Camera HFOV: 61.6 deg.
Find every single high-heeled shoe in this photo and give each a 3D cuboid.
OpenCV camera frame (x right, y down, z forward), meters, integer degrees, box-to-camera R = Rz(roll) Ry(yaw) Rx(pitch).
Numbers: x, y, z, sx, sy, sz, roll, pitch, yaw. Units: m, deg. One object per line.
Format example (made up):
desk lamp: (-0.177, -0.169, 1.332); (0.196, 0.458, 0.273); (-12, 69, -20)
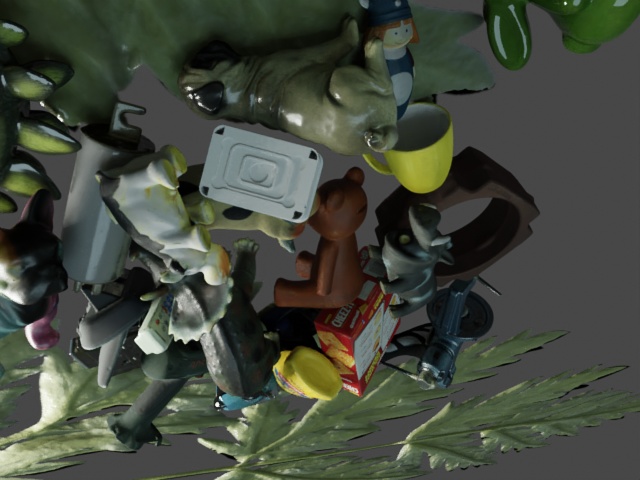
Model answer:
high-heeled shoe: (0.131, 0.188, 1.071); (0.249, 0.145, 0.086); (22, 138, -1)

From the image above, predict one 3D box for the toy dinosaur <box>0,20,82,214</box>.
toy dinosaur: (-0.351, -0.095, 0.521); (0.198, 0.105, 0.471); (11, 145, -35)

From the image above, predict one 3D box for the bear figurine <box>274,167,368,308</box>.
bear figurine: (0.003, -0.002, 0.749); (0.132, 0.120, 0.195); (7, 124, 22)

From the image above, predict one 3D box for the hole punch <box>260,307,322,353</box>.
hole punch: (-0.036, 0.156, 0.950); (0.116, 0.092, 0.142); (0, 154, 31)

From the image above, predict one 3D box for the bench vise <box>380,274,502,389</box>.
bench vise: (0.231, 0.145, 0.951); (0.224, 0.129, 0.240); (-34, 143, -33)

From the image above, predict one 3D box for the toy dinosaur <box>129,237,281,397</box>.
toy dinosaur: (-0.126, 0.142, 0.767); (0.131, 0.192, 0.404); (-13, 119, 11)

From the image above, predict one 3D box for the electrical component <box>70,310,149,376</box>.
electrical component: (-0.327, 0.164, 0.868); (0.134, 0.058, 0.114); (-17, 139, 0)

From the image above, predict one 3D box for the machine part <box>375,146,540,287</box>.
machine part: (0.198, -0.029, 0.798); (0.201, 0.087, 0.201); (23, 127, -36)

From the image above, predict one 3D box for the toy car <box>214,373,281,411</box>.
toy car: (-0.127, 0.269, 1.014); (0.103, 0.109, 0.161); (27, 128, -31)

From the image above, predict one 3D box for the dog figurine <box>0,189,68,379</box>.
dog figurine: (-0.349, 0.032, 0.581); (0.108, 0.192, 0.219); (-28, 148, -50)

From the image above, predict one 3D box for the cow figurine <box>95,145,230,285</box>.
cow figurine: (-0.161, -0.010, 0.566); (0.098, 0.068, 0.167); (-16, 124, 8)

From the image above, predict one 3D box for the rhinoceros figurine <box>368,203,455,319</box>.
rhinoceros figurine: (0.127, 0.031, 0.720); (0.112, 0.073, 0.190); (-13, 141, -2)

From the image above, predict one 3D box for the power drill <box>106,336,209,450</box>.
power drill: (-0.236, 0.243, 0.892); (0.207, 0.086, 0.232); (-47, 158, 3)

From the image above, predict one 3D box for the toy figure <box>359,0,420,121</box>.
toy figure: (0.076, -0.200, 0.579); (0.064, 0.058, 0.154); (-45, 150, -29)

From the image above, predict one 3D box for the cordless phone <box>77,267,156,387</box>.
cordless phone: (-0.289, 0.134, 0.738); (0.089, 0.147, 0.184); (13, 102, -16)

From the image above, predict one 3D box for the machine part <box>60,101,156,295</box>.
machine part: (-0.243, -0.039, 0.604); (0.079, 0.079, 0.243); (9, 117, -28)

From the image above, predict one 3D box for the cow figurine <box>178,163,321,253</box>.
cow figurine: (-0.095, -0.046, 0.644); (0.195, 0.127, 0.085); (-4, 143, -10)

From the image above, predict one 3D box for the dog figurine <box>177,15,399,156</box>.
dog figurine: (-0.035, -0.133, 0.535); (0.191, 0.172, 0.121); (-15, 130, -12)

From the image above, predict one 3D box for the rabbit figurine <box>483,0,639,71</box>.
rabbit figurine: (0.222, -0.262, 0.537); (0.170, 0.121, 0.159); (13, 142, -6)
